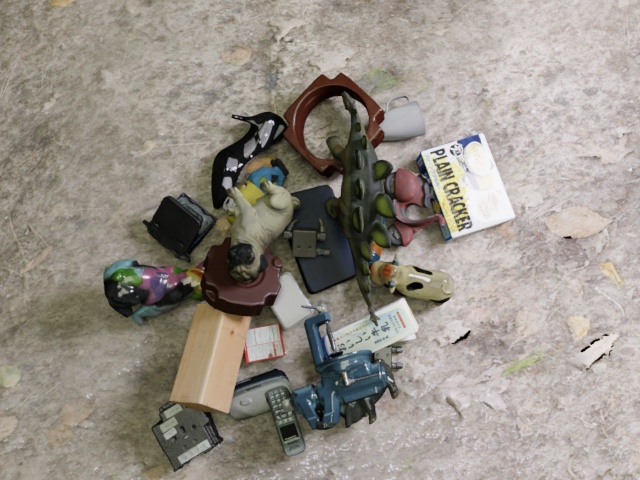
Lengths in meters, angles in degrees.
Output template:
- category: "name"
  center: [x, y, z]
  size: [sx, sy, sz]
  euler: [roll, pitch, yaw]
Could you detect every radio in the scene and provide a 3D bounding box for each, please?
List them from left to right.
- category: "radio"
  center: [-0.003, -0.004, 1.220]
  size: [0.131, 0.073, 0.229]
  euler: [-20, 84, -6]

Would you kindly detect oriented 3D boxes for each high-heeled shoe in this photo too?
- category: "high-heeled shoe"
  center: [-0.165, -0.183, 1.259]
  size: [0.145, 0.086, 0.248]
  euler: [11, 99, -30]

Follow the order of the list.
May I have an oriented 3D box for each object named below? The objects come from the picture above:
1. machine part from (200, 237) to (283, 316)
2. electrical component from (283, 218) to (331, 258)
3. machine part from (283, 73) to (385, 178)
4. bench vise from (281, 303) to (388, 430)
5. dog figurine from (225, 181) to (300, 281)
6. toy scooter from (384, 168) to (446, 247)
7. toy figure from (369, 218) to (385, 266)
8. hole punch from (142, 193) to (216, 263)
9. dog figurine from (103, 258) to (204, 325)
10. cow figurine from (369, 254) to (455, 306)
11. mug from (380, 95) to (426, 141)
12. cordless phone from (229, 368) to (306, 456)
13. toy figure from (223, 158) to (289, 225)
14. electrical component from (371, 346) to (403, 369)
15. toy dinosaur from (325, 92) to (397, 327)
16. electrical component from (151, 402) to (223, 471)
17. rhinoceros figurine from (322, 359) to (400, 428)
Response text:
- category: "machine part"
  center: [-0.163, 0.074, 1.125]
  size: [0.179, 0.056, 0.179]
  euler: [10, 54, -15]
- category: "electrical component"
  center: [-0.029, -0.004, 1.161]
  size: [0.102, 0.045, 0.078]
  euler: [-3, 111, 3]
- category: "machine part"
  center: [0.034, -0.259, 1.233]
  size: [0.201, 0.087, 0.201]
  euler: [45, 97, 10]
- category: "bench vise"
  center: [0.013, 0.251, 1.089]
  size: [0.224, 0.128, 0.240]
  euler: [-25, 66, 20]
- category: "dog figurine"
  center: [-0.112, -0.009, 1.102]
  size: [0.172, 0.121, 0.190]
  euler: [-13, 63, -3]
- category: "toy scooter"
  center: [0.218, -0.077, 1.222]
  size: [0.135, 0.075, 0.183]
  euler: [-3, 84, 29]
- category: "toy figure"
  center: [0.119, -0.005, 1.227]
  size: [0.058, 0.064, 0.154]
  euler: [3, 83, 3]
- category: "hole punch"
  center: [-0.312, -0.035, 1.215]
  size: [0.142, 0.092, 0.115]
  euler: [38, 111, 2]
- category: "dog figurine"
  center: [-0.319, 0.088, 1.144]
  size: [0.219, 0.191, 0.108]
  euler: [-19, 57, 6]
- category: "cow figurine"
  center: [0.201, 0.091, 1.184]
  size: [0.195, 0.127, 0.085]
  euler: [14, 78, -2]
- category: "mug"
  center: [0.185, -0.285, 1.269]
  size: [0.107, 0.081, 0.109]
  euler: [-17, 85, 5]
- category: "cordless phone"
  center: [-0.115, 0.380, 1.149]
  size: [0.147, 0.089, 0.184]
  euler: [-18, 86, -5]
- category: "toy figure"
  center: [-0.143, -0.103, 1.226]
  size: [0.089, 0.082, 0.180]
  euler: [44, 79, 7]
- category: "electrical component"
  center: [0.140, 0.265, 1.206]
  size: [0.094, 0.021, 0.063]
  euler: [0, 81, -1]
- category: "toy dinosaur"
  center: [0.083, -0.063, 1.102]
  size: [0.105, 0.199, 0.470]
  euler: [-10, 106, -11]
- category: "electrical component"
  center: [-0.288, 0.402, 1.150]
  size: [0.115, 0.058, 0.134]
  euler: [-28, 83, -8]
- category: "rhinoceros figurine"
  center: [0.081, 0.337, 1.157]
  size: [0.190, 0.073, 0.112]
  euler: [-40, 95, 2]
